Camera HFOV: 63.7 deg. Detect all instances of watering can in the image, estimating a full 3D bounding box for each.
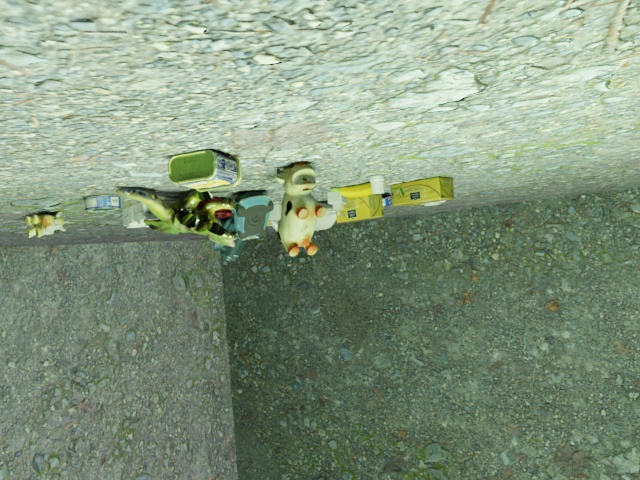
[{"bbox_3d":[0.006,-0.096,1.910,0.225,0.105,0.344,-4,172,-35],"label":"watering can"}]

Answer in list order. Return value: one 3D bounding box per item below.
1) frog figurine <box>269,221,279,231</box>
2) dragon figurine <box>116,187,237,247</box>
[{"bbox_3d":[-0.140,-0.047,2.062,0.123,0.160,0.137,-3,176,-9],"label":"frog figurine"},{"bbox_3d":[-0.382,-0.052,1.368,0.407,0.124,0.240,19,153,-39],"label":"dragon figurine"}]
